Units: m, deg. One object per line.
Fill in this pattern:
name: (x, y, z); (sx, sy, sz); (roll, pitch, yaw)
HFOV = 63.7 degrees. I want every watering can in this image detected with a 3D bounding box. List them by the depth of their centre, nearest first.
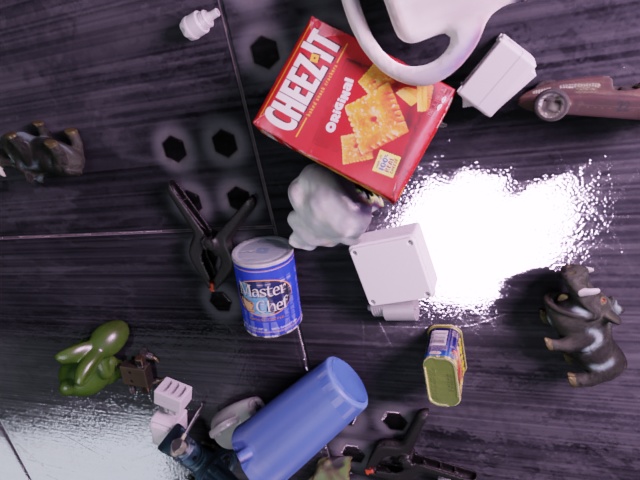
watering can: (0.115, -0.358, 0.586); (0.223, 0.105, 0.346); (-14, 96, 22)

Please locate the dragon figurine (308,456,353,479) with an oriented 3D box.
dragon figurine: (0.075, 0.551, 1.047); (0.406, 0.123, 0.242); (-30, 93, 21)

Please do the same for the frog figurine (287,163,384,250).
frog figurine: (0.002, -0.039, 0.774); (0.158, 0.125, 0.136); (-41, 116, 20)
